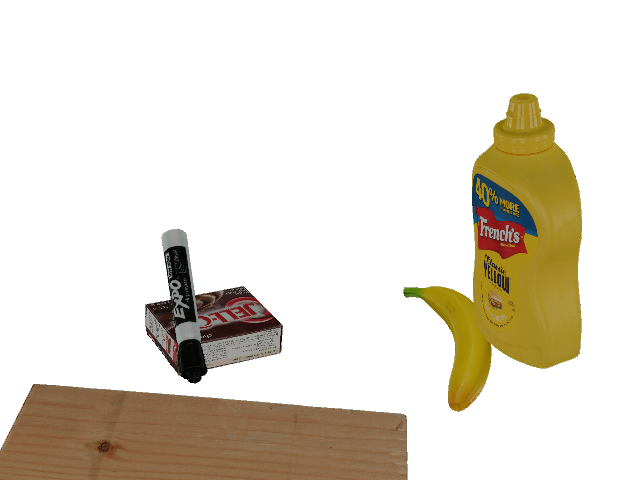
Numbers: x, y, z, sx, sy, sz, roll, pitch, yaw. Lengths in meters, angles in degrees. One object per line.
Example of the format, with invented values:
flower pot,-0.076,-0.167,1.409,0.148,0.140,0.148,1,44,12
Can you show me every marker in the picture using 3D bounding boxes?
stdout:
marker,-0.097,0.046,0.759,0.020,0.121,0.020,-9,-33,-6

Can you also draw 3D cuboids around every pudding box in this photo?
pudding box,-0.106,0.088,1.057,0.113,0.039,0.090,-12,28,-27

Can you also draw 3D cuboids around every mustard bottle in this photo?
mustard bottle,0.144,-0.011,0.755,0.058,0.192,0.096,-16,29,-19

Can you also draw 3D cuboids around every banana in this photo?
banana,0.144,0.104,1.117,0.069,0.037,0.198,-25,33,4

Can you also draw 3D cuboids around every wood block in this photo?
wood block,-0.060,0.144,0.567,0.206,0.090,0.090,5,30,2
